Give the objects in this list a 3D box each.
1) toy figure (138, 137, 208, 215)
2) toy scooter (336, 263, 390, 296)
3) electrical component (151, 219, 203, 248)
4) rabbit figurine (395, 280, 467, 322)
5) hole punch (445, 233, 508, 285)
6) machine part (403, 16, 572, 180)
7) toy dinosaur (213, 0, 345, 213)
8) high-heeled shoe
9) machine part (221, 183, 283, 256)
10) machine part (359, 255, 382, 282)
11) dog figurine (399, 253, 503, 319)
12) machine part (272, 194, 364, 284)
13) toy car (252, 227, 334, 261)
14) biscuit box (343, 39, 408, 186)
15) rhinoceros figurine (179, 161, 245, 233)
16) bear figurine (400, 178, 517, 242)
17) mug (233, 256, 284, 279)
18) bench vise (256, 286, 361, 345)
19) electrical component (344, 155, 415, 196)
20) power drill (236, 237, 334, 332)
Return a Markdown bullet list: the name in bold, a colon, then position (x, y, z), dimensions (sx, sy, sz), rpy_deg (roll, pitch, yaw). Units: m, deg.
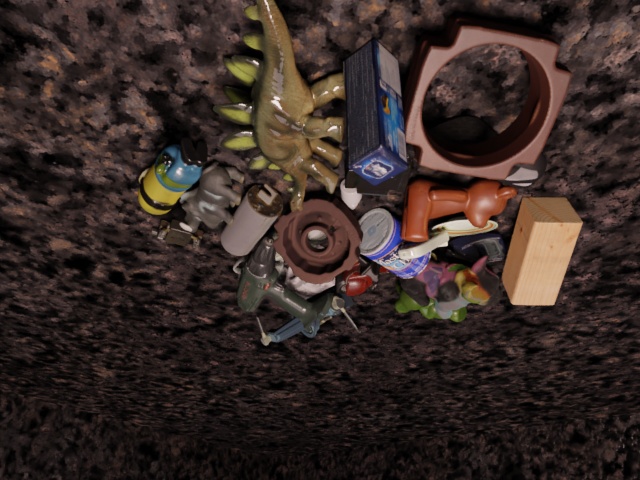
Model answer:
- **toy figure**: position (-0.269, -0.112, 0.962), dimensions (0.082, 0.089, 0.180), rpy_deg (33, 139, -28)
- **toy scooter**: position (0.104, 0.070, 1.254), dimensions (0.135, 0.075, 0.183), rpy_deg (0, 143, 1)
- **electrical component**: position (-0.308, -0.011, 1.166), dimensions (0.102, 0.045, 0.078), rpy_deg (20, 142, -27)
- **rabbit figurine**: position (0.251, 0.130, 1.305), dimensions (0.170, 0.121, 0.159), rpy_deg (10, 172, -41)
- **hole punch**: position (0.351, 0.036, 1.191), dimensions (0.116, 0.092, 0.142), rpy_deg (19, 164, 36)
- **machine part**: position (0.221, -0.195, 0.748), dimensions (0.201, 0.087, 0.201), rpy_deg (9, 124, -5)
- **toy dinosaur**: position (-0.056, -0.195, 0.811), dimensions (0.199, 0.105, 0.470), rpy_deg (5, 143, 2)
- **high-heeled shoe**: position (0.264, -0.132, 0.913), dimensions (0.249, 0.086, 0.145), rpy_deg (-3, 149, 2)
- **machine part**: position (-0.140, -0.037, 1.088), dimensions (0.079, 0.079, 0.243), rpy_deg (17, 144, -23)
- **machine part**: position (0.080, 0.027, 1.145), dimensions (0.139, 0.084, 0.039), rpy_deg (44, 123, -9)
- **dog figurine**: position (0.274, 0.080, 1.126), dimensions (0.192, 0.108, 0.219), rpy_deg (33, 162, 4)
- **machine part**: position (-0.002, -0.003, 1.059), dimensions (0.180, 0.056, 0.179), rpy_deg (5, 113, 12)
- **toy car**: position (-0.059, -0.007, 1.151), dimensions (0.202, 0.056, 0.073), rpy_deg (-21, 141, 32)
- **biscuit box**: position (0.074, -0.176, 0.736), dimensions (0.059, 0.203, 0.063), rpy_deg (27, 141, -37)
- **rhinoceros figurine**: position (-0.215, -0.073, 1.037), dimensions (0.112, 0.073, 0.190), rpy_deg (15, 145, -22)
- **bear figurine**: position (0.256, -0.054, 1.005), dimensions (0.196, 0.131, 0.120), rpy_deg (6, -179, -1)
- **mug**: position (-0.141, 0.064, 1.259), dimensions (0.109, 0.081, 0.107), rpy_deg (31, 129, -22)
- **bench vise**: position (-0.036, 0.198, 1.358), dimensions (0.241, 0.128, 0.224), rpy_deg (-27, -168, -27)
- **electrical component**: position (0.102, -0.131, 0.945), dimensions (0.115, 0.058, 0.134), rpy_deg (5, 147, -1)
- **power drill**: position (-0.077, 0.107, 1.168), dimensions (0.207, 0.086, 0.232), rpy_deg (26, 135, -13)
